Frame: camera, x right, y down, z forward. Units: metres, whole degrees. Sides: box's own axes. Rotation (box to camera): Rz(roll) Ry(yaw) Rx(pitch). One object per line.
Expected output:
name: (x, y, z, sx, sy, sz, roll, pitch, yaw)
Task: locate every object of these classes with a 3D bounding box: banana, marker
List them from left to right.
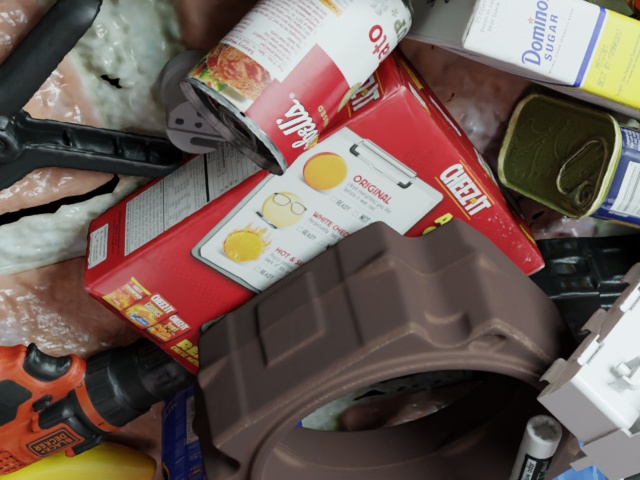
banana: (-0.217, 0.187, 0.765, 0.197, 0.037, 0.069, -29, 104, -6)
marker: (0.115, 0.141, 0.605, 0.020, 0.020, 0.121, -2, 136, -6)

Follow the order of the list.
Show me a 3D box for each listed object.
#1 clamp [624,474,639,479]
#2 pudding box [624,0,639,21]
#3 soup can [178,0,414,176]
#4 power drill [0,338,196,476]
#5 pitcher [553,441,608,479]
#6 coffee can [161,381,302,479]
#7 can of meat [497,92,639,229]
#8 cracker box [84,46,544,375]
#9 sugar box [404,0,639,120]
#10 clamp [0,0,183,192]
clamp: (0.190, 0.233, 0.873, 0.210, 0.036, 0.164, -9, 132, 3)
pudding box: (0.213, -0.163, 0.536, 0.113, 0.039, 0.090, -7, 131, 2)
soup can: (-0.011, -0.091, 0.524, 0.102, 0.069, 0.068, -49, 126, -9)
power drill: (-0.190, 0.068, 0.670, 0.185, 0.057, 0.187, -28, 128, 17)
pitcher: (0.085, 0.203, 0.762, 0.243, 0.145, 0.149, -15, 142, 27)
coffee can: (-0.057, 0.170, 0.720, 0.102, 0.140, 0.103, -4, 131, -4)
can of meat: (0.162, -0.039, 0.592, 0.083, 0.102, 0.057, 12, 102, -23)
cracker box: (-0.004, 0.001, 0.628, 0.214, 0.072, 0.164, -31, 130, 17)
sugar box: (0.137, -0.095, 0.546, 0.176, 0.093, 0.048, 17, 99, -20)
clamp: (-0.168, -0.070, 0.567, 0.171, 0.039, 0.120, -10, 129, 1)
